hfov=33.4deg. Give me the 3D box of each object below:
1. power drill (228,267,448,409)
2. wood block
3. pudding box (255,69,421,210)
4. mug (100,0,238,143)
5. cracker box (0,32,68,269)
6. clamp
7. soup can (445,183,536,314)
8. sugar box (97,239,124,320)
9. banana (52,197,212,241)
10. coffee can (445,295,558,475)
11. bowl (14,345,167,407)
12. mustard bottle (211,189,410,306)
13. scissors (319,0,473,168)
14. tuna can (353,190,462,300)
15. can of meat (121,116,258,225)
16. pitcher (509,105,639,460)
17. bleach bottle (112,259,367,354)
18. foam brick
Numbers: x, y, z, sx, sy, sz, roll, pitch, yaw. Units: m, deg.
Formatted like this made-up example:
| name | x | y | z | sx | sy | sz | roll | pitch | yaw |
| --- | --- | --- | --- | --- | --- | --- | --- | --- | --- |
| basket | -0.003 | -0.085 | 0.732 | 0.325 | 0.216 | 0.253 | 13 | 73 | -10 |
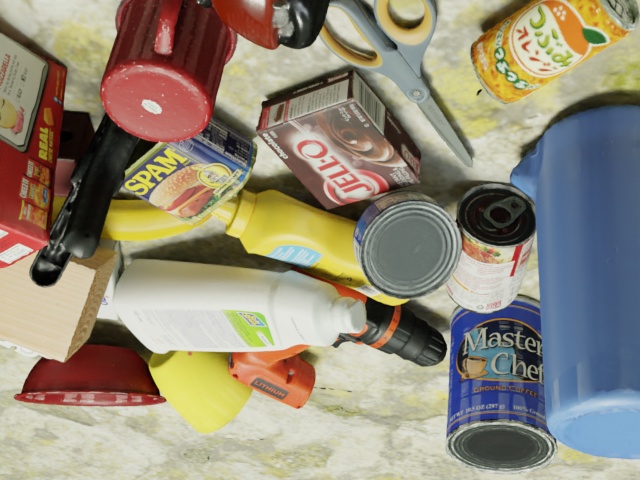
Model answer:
| name | x | y | z | sx | sy | sz | roll | pitch | yaw |
| --- | --- | --- | --- | --- | --- | --- | --- | --- | --- |
| power drill | 0.009 | 0.104 | 1.074 | 0.184 | 0.057 | 0.188 | 31 | 134 | -21 |
| wood block | -0.297 | 0.022 | 0.945 | 0.206 | 0.090 | 0.091 | 20 | 100 | -1 |
| pudding box | 0.017 | -0.077 | 0.851 | 0.090 | 0.039 | 0.113 | -16 | 137 | 28 |
| mug | -0.109 | -0.132 | 0.768 | 0.093 | 0.081 | 0.117 | 13 | 142 | -7 |
| cracker box | -0.291 | -0.092 | 0.758 | 0.072 | 0.164 | 0.213 | -26 | 143 | 35 |
| clamp | -0.179 | -0.041 | 0.832 | 0.039 | 0.171 | 0.120 | 33 | 144 | -23 |
| soup can | 0.145 | 0.009 | 0.915 | 0.068 | 0.068 | 0.102 | 6 | 143 | 3 |
| sugar box | -0.281 | 0.027 | 1.035 | 0.176 | 0.048 | 0.093 | 5 | 140 | -1 |
| banana | -0.196 | -0.028 | 0.954 | 0.197 | 0.037 | 0.070 | 12 | 146 | -5 |
| coffee can | 0.173 | 0.137 | 1.015 | 0.103 | 0.140 | 0.103 | 5 | 142 | 4 |
| bowl | -0.245 | 0.146 | 1.148 | 0.162 | 0.055 | 0.162 | 0 | 166 | 0 |
| mustard bottle | -0.006 | 0.001 | 0.934 | 0.191 | 0.058 | 0.096 | 20 | 167 | -14 |
| scissors | 0.082 | -0.126 | 0.796 | 0.201 | 0.016 | 0.096 | 34 | 135 | -29 |
| tuna can | 0.071 | 0.003 | 0.874 | 0.086 | 0.034 | 0.086 | -4 | 111 | -10 |
| can of meat | -0.113 | -0.065 | 0.878 | 0.083 | 0.057 | 0.102 | 30 | 137 | -29 |
| pitcher | 0.233 | 0.031 | 0.784 | 0.144 | 0.242 | 0.149 | 26 | 144 | -28 |
| bleach bottle | -0.068 | 0.067 | 0.979 | 0.251 | 0.068 | 0.102 | 2 | 144 | 34 |
| foam brick | -0.231 | -0.073 | 0.891 | 0.078 | 0.053 | 0.051 | 5 | 143 | 3 |
